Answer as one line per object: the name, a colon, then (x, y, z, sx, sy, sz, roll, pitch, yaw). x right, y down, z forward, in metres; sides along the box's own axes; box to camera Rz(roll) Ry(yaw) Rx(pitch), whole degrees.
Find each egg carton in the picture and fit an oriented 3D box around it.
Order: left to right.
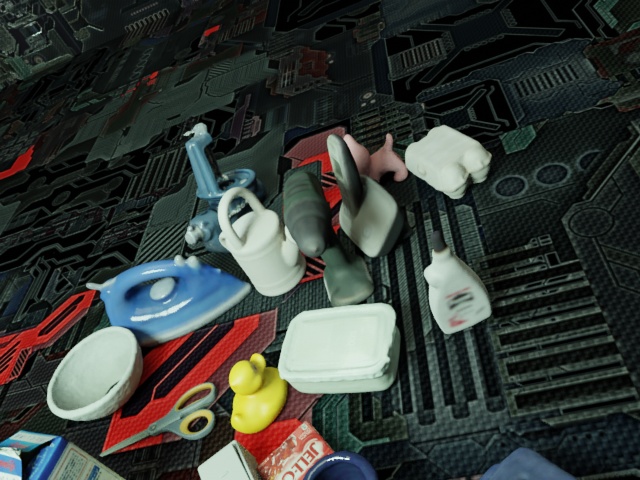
egg carton: (0.217, -0.136, 0.988, 0.107, 0.070, 0.150, -36, 40, -8)

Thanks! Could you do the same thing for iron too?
iron: (-0.263, 0.083, 0.989, 0.258, 0.142, 0.118, -21, 40, 10)

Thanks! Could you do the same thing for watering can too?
watering can: (-0.098, -0.006, 0.942, 0.172, 0.195, 0.101, -15, 41, 17)

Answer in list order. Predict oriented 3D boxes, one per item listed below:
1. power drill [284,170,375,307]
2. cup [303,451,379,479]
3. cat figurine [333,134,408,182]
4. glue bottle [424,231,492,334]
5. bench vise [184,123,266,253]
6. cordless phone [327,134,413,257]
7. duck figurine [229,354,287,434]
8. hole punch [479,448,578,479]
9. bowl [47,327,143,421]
power drill: (0.008, 0.003, 0.856, 0.075, 0.209, 0.229, -26, 39, 5)
cup: (0.023, 0.296, 0.624, 0.117, 0.095, 0.091, -20, 40, 11)
cat figurine: (0.084, -0.146, 1.041, 0.128, 0.118, 0.067, -28, 39, 2)
glue bottle: (0.168, 0.050, 0.736, 0.078, 0.174, 0.037, -28, 39, 3)
bench vise: (-0.192, -0.095, 1.073, 0.121, 0.220, 0.207, -12, 42, 21)
cordless phone: (0.065, -0.074, 0.922, 0.094, 0.185, 0.147, -36, 40, -7)
duck figurine: (-0.097, 0.209, 0.798, 0.077, 0.086, 0.105, 3, 50, 34)
hole punch: (0.195, 0.263, 0.558, 0.109, 0.091, 0.100, -40, 40, -12)
bowl: (-0.353, 0.230, 0.940, 0.167, 0.075, 0.167, -17, 41, 15)
